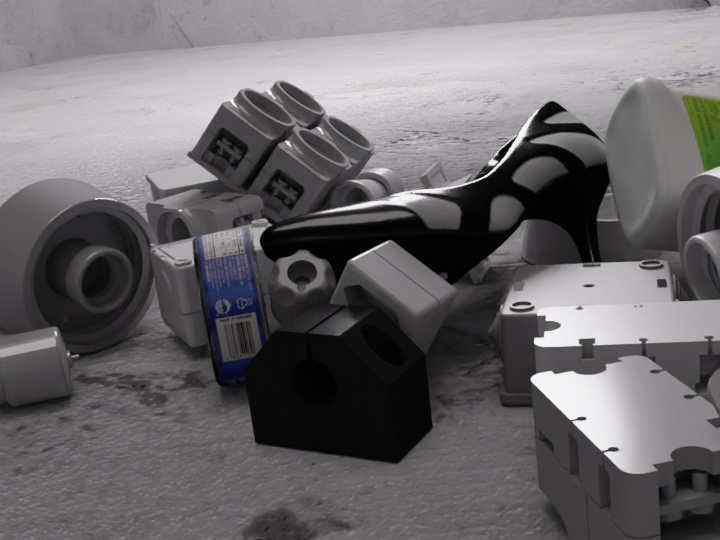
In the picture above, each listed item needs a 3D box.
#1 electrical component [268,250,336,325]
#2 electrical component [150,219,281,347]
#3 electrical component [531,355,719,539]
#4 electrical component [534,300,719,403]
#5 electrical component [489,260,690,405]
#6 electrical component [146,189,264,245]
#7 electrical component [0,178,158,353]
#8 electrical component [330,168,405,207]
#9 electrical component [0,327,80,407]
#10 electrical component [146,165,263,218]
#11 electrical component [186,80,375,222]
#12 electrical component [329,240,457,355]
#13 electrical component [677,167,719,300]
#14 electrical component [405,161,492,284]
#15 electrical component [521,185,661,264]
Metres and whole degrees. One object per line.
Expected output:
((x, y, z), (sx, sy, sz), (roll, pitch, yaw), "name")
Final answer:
((-0.031, 0.018, 0.571), (0.035, 0.061, 0.035), (1, 56, -2), "electrical component")
((-0.075, 0.009, 0.676), (0.096, 0.061, 0.062), (-15, 19, -24), "electrical component")
((0.102, 0.076, 0.393), (0.050, 0.055, 0.089), (-10, 17, -10), "electrical component")
((0.124, 0.049, 0.472), (0.089, 0.055, 0.050), (-3, 17, 13), "electrical component")
((0.119, 0.030, 0.554), (0.100, 0.048, 0.099), (-2, 17, 15), "electrical component")
((-0.124, -0.031, 0.845), (0.089, 0.050, 0.056), (9, 23, 43), "electrical component")
((-0.176, 0.000, 0.675), (0.060, 0.108, 0.108), (18, 29, 41), "electrical component")
((0.007, -0.059, 0.894), (0.045, 0.045, 0.055), (3, 19, 30), "electrical component")
((-0.198, 0.057, 0.603), (0.078, 0.040, 0.040), (-11, 17, -12), "electrical component")
((-0.139, -0.064, 0.963), (0.100, 0.048, 0.100), (-12, 18, -17), "electrical component")
((-0.058, -0.105, 0.929), (0.105, 0.060, 0.186), (37, 19, 2), "electrical component")
((0.022, 0.021, 0.565), (0.047, 0.065, 0.077), (38, 36, 19), "electrical component")
((0.199, -0.005, 0.539), (0.060, 0.108, 0.108), (-15, 18, -8), "electrical component")
((0.055, -0.028, 0.735), (0.064, 0.081, 0.042), (-25, 8, 24), "electrical component")
((0.163, -0.032, 0.753), (0.099, 0.064, 0.099), (-1, 30, 1), "electrical component")
